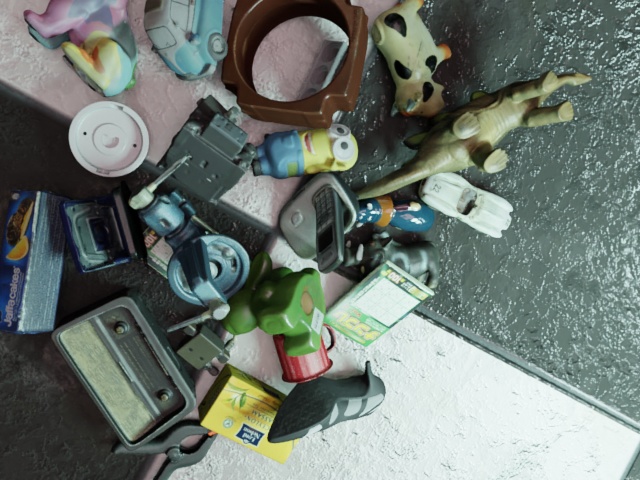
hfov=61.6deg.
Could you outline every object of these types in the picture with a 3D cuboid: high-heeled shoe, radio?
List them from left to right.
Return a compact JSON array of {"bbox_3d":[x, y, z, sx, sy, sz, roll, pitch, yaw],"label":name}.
[{"bbox_3d":[-0.299,0.198,0.847,0.131,0.073,0.229,-30,105,-10],"label":"radio"},{"bbox_3d":[0.016,0.299,0.928,0.249,0.086,0.145,-27,135,-26],"label":"high-heeled shoe"}]

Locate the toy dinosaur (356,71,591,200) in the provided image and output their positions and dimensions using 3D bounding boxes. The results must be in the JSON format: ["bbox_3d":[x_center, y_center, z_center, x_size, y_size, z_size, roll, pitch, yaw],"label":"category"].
[{"bbox_3d":[0.236,-0.168,0.892,0.471,0.199,0.105,-27,104,-5],"label":"toy dinosaur"}]

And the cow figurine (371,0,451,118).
[{"bbox_3d":[0.153,-0.296,0.911,0.127,0.086,0.194,-38,109,-15],"label":"cow figurine"}]

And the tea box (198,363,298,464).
[{"bbox_3d":[-0.112,0.297,0.922,0.169,0.068,0.098,32,87,-19],"label":"tea box"}]

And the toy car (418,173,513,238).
[{"bbox_3d":[0.273,-0.067,0.993,0.201,0.056,0.073,23,90,-18],"label":"toy car"}]

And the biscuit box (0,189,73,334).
[{"bbox_3d":[-0.413,0.031,0.769,0.059,0.062,0.202,4,85,22],"label":"biscuit box"}]

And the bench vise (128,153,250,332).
[{"bbox_3d":[-0.177,0.022,0.765,0.129,0.241,0.223,-29,124,-4],"label":"bench vise"}]

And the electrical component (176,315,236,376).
[{"bbox_3d":[-0.190,0.172,0.896,0.102,0.045,0.078,39,113,-16],"label":"electrical component"}]

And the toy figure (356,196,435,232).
[{"bbox_3d":[0.126,-0.046,0.950,0.154,0.058,0.064,8,112,-20],"label":"toy figure"}]

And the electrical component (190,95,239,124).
[{"bbox_3d":[-0.163,-0.192,0.828,0.063,0.094,0.021,46,54,-18],"label":"electrical component"}]

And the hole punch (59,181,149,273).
[{"bbox_3d":[-0.312,-0.014,0.790,0.092,0.116,0.142,-18,92,-6],"label":"hole punch"}]

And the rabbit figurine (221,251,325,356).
[{"bbox_3d":[-0.088,0.098,0.862,0.121,0.170,0.159,43,45,-47],"label":"rabbit figurine"}]

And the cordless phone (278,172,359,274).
[{"bbox_3d":[-0.003,-0.002,0.838,0.088,0.184,0.146,31,128,-26],"label":"cordless phone"}]

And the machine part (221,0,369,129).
[{"bbox_3d":[-0.035,-0.277,0.811,0.201,0.087,0.201,10,85,12],"label":"machine part"}]

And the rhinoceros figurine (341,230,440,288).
[{"bbox_3d":[0.126,0.039,0.955,0.190,0.073,0.112,-1,99,-17],"label":"rhinoceros figurine"}]

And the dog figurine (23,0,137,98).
[{"bbox_3d":[-0.296,-0.337,0.759,0.191,0.108,0.219,42,82,-17],"label":"dog figurine"}]

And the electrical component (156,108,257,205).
[{"bbox_3d":[-0.167,-0.129,0.812,0.115,0.134,0.058,33,44,-18],"label":"electrical component"}]

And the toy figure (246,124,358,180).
[{"bbox_3d":[-0.027,-0.143,0.881,0.180,0.089,0.082,-12,98,-7],"label":"toy figure"}]

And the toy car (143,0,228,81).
[{"bbox_3d":[-0.198,-0.319,0.775,0.103,0.109,0.161,4,94,-53],"label":"toy car"}]
